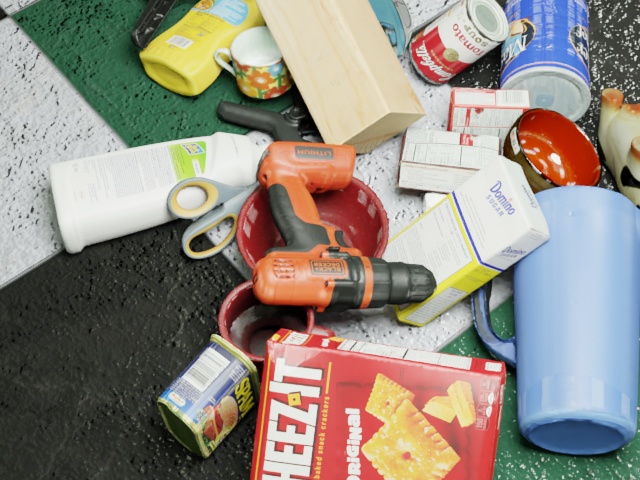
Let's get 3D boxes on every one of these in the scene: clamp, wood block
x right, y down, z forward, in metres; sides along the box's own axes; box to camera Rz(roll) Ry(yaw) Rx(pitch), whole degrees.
[{"bbox_3d":[-0.038,-0.135,1.242,0.120,0.039,0.172,-30,54,-10],"label":"clamp"},{"bbox_3d":[0.021,-0.208,1.194,0.090,0.090,0.206,-32,77,29],"label":"wood block"},{"bbox_3d":[-0.183,-0.315,1.331,0.164,0.036,0.210,-30,40,-7],"label":"clamp"}]

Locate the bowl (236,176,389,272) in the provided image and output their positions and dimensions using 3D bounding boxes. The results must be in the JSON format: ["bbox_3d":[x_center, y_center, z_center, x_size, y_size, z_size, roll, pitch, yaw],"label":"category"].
[{"bbox_3d":[-0.007,0.001,1.140,0.162,0.055,0.162,-1,57,1],"label":"bowl"}]

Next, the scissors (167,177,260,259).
[{"bbox_3d":[-0.082,-0.064,1.162,0.201,0.016,0.096,-44,110,-7],"label":"scissors"}]

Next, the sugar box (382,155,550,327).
[{"bbox_3d":[0.141,0.004,1.078,0.176,0.048,0.093,-36,53,29],"label":"sugar box"}]

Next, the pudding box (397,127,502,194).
[{"bbox_3d":[0.144,-0.086,1.185,0.113,0.039,0.090,6,32,7],"label":"pudding box"}]

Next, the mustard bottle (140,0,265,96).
[{"bbox_3d":[-0.125,-0.259,1.311,0.096,0.058,0.191,25,60,33],"label":"mustard bottle"}]

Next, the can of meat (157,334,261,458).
[{"bbox_3d":[-0.105,0.152,1.018,0.057,0.102,0.083,34,66,21],"label":"can of meat"}]

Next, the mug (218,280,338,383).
[{"bbox_3d":[-0.039,0.098,1.062,0.117,0.081,0.093,5,57,5],"label":"mug"}]

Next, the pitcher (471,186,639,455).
[{"bbox_3d":[0.240,0.080,1.047,0.144,0.149,0.242,20,58,-19],"label":"pitcher"}]

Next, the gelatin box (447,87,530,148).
[{"bbox_3d":[0.190,-0.139,1.216,0.089,0.073,0.030,2,56,4],"label":"gelatin box"}]

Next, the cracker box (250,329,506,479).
[{"bbox_3d":[0.050,0.179,0.960,0.214,0.072,0.164,8,95,9],"label":"cracker box"}]

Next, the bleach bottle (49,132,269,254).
[{"bbox_3d":[-0.166,-0.062,1.183,0.250,0.068,0.102,-13,58,-9],"label":"bleach bottle"}]

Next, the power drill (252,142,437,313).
[{"bbox_3d":[0.015,-0.013,1.068,0.184,0.057,0.187,3,50,-18],"label":"power drill"}]

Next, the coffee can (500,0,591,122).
[{"bbox_3d":[0.262,-0.214,1.246,0.103,0.103,0.140,5,57,5],"label":"coffee can"}]

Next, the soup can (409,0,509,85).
[{"bbox_3d":[0.163,-0.236,1.252,0.068,0.102,0.068,19,57,-32],"label":"soup can"}]
